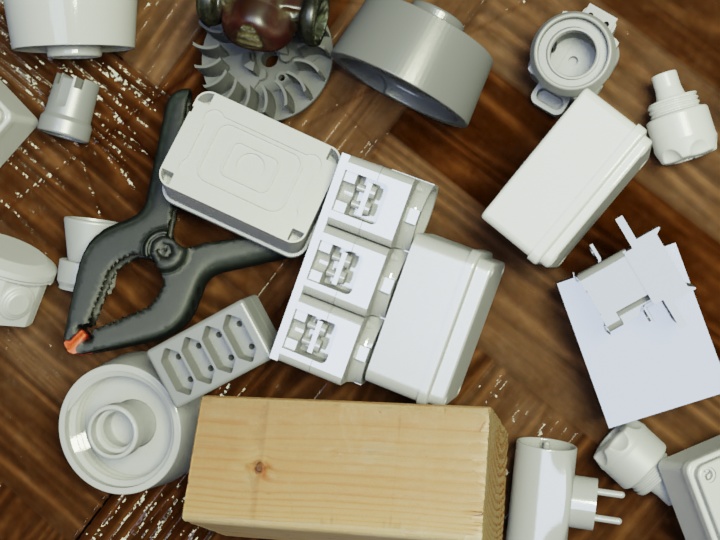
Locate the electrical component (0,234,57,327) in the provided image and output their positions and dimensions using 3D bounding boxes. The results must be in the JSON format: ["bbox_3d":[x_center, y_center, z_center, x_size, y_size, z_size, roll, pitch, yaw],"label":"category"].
[{"bbox_3d":[-0.280,0.006,0.831,0.080,0.080,0.051,26,102,10],"label":"electrical component"}]

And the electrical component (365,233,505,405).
[{"bbox_3d":[0.055,0.035,0.763,0.057,0.078,0.113,21,96,13],"label":"electrical component"}]

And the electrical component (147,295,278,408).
[{"bbox_3d":[-0.100,0.057,0.796,0.083,0.076,0.047,-28,89,12],"label":"electrical component"}]

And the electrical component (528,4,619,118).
[{"bbox_3d":[0.148,-0.147,0.748,0.058,0.057,0.078,33,98,9],"label":"electrical component"}]

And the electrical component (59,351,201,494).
[{"bbox_3d":[-0.177,0.119,0.822,0.108,0.060,0.108,0,92,12],"label":"electrical component"}]

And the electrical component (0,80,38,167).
[{"bbox_3d":[-0.333,-0.118,0.849,0.108,0.056,0.108,-45,83,10],"label":"electrical component"}]

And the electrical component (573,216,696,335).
[{"bbox_3d":[0.178,0.007,0.701,0.064,0.042,0.081,-31,85,14],"label":"electrical component"}]

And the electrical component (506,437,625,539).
[{"bbox_3d":[0.147,0.163,0.765,0.079,0.044,0.077,6,93,11],"label":"electrical component"}]

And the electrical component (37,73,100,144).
[{"bbox_3d":[-0.225,-0.126,0.836,0.040,0.040,0.046,15,89,11],"label":"electrical component"}]

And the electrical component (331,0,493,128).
[{"bbox_3d":[0.041,-0.151,0.747,0.108,0.108,0.060,28,91,10],"label":"electrical component"}]

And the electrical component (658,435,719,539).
[{"bbox_3d":[0.272,0.159,0.716,0.109,0.056,0.108,-20,88,-12],"label":"electrical component"}]

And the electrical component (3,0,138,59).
[{"bbox_3d":[-0.215,-0.191,0.804,0.099,0.099,0.064,0,98,12],"label":"electrical component"}]

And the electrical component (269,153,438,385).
[{"bbox_3d":[0.000,0.000,0.767,0.062,0.089,0.150,21,96,10],"label":"electrical component"}]

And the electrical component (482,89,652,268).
[{"bbox_3d":[0.141,-0.058,0.727,0.056,0.109,0.108,40,99,10],"label":"electrical component"}]

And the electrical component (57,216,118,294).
[{"bbox_3d":[-0.210,-0.012,0.833,0.045,0.045,0.055,9,94,11],"label":"electrical component"}]

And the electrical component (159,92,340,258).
[{"bbox_3d":[-0.077,-0.066,0.765,0.113,0.057,0.078,25,79,0],"label":"electrical component"}]

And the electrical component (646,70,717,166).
[{"bbox_3d":[0.219,-0.106,0.742,0.043,0.043,0.062,-17,87,12],"label":"electrical component"}]

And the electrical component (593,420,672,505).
[{"bbox_3d":[0.199,0.137,0.754,0.062,0.043,0.043,43,99,6],"label":"electrical component"}]
